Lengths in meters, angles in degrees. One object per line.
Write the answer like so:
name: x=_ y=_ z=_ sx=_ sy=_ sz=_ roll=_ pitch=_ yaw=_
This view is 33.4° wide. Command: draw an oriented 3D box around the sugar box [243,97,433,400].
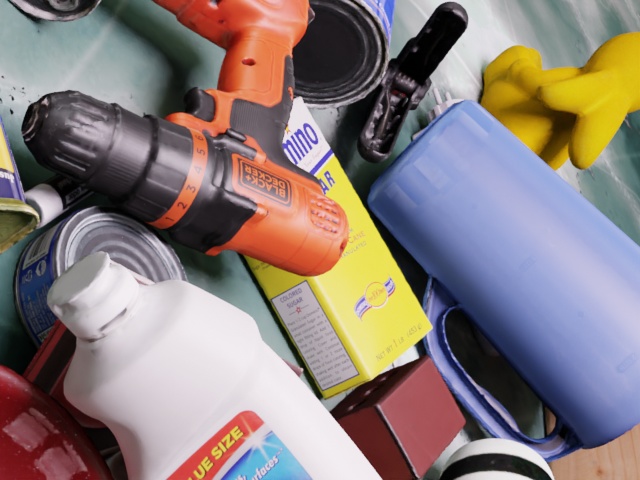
sugar box: x=-0.004 y=0.001 z=0.668 sx=0.093 sy=0.048 sz=0.176 roll=-30 pitch=92 yaw=-56

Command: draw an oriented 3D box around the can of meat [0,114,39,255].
can of meat: x=-0.179 y=-0.038 z=0.452 sx=0.101 sy=0.058 sz=0.084 roll=2 pitch=62 yaw=-53

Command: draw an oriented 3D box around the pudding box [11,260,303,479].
pudding box: x=-0.076 y=0.071 z=0.484 sx=0.113 sy=0.039 sz=0.090 roll=33 pitch=88 yaw=-38

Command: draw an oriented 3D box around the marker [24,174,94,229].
marker: x=-0.117 y=-0.037 z=0.567 sx=0.020 sy=0.020 sz=0.121 roll=56 pitch=33 yaw=-8

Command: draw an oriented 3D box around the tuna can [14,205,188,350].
tuna can: x=-0.105 y=0.027 z=0.526 sx=0.086 sy=0.034 sz=0.086 roll=31 pitch=44 yaw=-36

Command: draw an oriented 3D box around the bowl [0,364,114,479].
bowl: x=-0.144 y=0.123 z=0.383 sx=0.161 sy=0.055 sz=0.162 roll=32 pitch=43 yaw=-36

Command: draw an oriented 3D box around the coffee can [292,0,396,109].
coffee can: x=0.004 y=-0.176 z=0.755 sx=0.102 sy=0.103 sz=0.140 roll=40 pitch=39 yaw=-29

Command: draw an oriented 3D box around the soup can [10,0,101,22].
soup can: x=-0.135 y=-0.177 z=0.600 sx=0.068 sy=0.069 sz=0.102 roll=45 pitch=37 yaw=-23

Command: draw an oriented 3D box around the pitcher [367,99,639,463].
pitcher: x=0.143 y=0.027 z=0.754 sx=0.243 sy=0.145 sz=0.149 roll=45 pitch=42 yaw=4

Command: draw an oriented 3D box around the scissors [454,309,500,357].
scissors: x=0.125 y=0.000 z=0.868 sx=0.096 sy=0.016 sz=0.201 roll=33 pitch=43 yaw=-37

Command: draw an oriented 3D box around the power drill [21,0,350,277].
power drill: x=-0.066 y=-0.082 z=0.575 sx=0.184 sy=0.057 sz=0.187 roll=25 pitch=49 yaw=-34

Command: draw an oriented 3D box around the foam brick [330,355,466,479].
foam brick: x=0.043 y=0.112 z=0.643 sx=0.051 sy=0.053 sz=0.078 roll=61 pitch=33 yaw=-1

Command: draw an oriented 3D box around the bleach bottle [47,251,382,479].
bleach bottle: x=-0.034 y=0.107 z=0.457 sx=0.250 sy=0.102 sz=0.068 roll=55 pitch=10 yaw=-29

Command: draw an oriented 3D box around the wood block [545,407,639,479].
wood block: x=0.239 y=0.159 z=0.838 sx=0.090 sy=0.090 sz=0.206 roll=39 pitch=39 yaw=-31

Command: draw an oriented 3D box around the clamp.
clamp: x=0.067 y=-0.122 z=0.782 sx=0.039 sy=0.120 sz=0.171 roll=36 pitch=14 yaw=-8
